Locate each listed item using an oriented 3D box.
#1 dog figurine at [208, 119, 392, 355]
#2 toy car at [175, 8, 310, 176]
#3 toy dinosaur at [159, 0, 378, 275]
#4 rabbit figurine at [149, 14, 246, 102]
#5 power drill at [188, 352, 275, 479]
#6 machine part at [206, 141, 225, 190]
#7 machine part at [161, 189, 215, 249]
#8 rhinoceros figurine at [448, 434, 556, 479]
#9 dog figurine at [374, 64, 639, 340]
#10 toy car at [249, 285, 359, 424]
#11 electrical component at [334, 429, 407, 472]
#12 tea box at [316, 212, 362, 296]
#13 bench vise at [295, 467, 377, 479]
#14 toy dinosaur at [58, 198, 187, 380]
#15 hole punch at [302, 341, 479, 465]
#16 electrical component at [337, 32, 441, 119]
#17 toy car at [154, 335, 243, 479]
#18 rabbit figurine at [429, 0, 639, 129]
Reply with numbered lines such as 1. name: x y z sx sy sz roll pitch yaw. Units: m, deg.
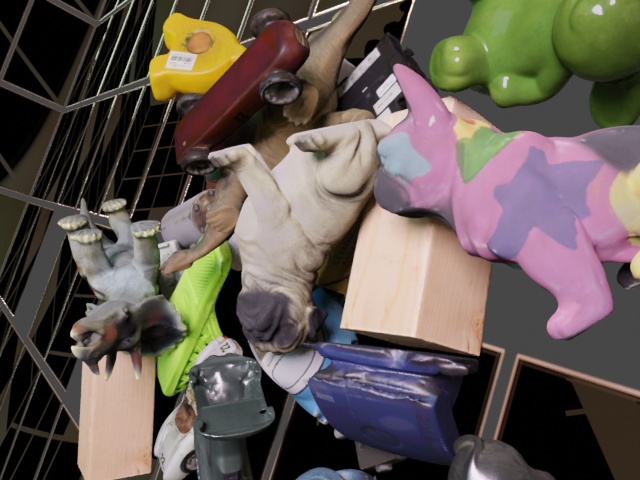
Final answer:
1. dog figurine: -0.003 -0.002 0.483 0.172 0.121 0.190 -11 102 12
2. toy car: -0.083 -0.137 0.532 0.202 0.053 0.089 -33 61 39
3. toy dinosaur: -0.036 -0.149 0.615 0.471 0.105 0.199 -50 36 4
4. rabbit figurine: -0.142 -0.221 0.767 0.173 0.162 0.122 92 179 -63
5. power drill: -0.089 0.238 0.558 0.232 0.086 0.207 -119 24 -53
6. machine part: -0.117 -0.142 0.845 0.179 0.056 0.179 -25 53 39
7. machine part: -0.189 -0.026 0.837 0.243 0.079 0.079 -15 61 58
8. rhinoceros figurine: 0.102 0.228 0.348 0.073 0.112 0.190 0 65 48
9. dog figurine: 0.143 -0.049 0.369 0.191 0.108 0.219 -41 70 19
10. toy car: -0.024 0.109 0.568 0.109 0.103 0.162 -52 38 20
11. electrical component: 0.053 0.182 0.499 0.094 0.021 0.063 -31 51 30
12. tea box: 0.001 -0.018 0.628 0.170 0.068 0.098 38 101 51
13. bench vise: -0.020 0.262 0.390 0.129 0.240 0.224 -36 31 40
14. toy dinosaur: -0.292 0.053 0.782 0.405 0.131 0.192 -149 51 -62
15. hole punch: 0.059 0.129 0.432 0.142 0.115 0.092 4 76 35
16. electrical component: 0.074 -0.150 0.616 0.115 0.058 0.134 -42 44 32
17. toy car: -0.159 0.222 0.712 0.074 0.056 0.201 36 101 52
18. rabbit figurine: 0.183 -0.141 0.400 0.121 0.159 0.170 -62 19 10
